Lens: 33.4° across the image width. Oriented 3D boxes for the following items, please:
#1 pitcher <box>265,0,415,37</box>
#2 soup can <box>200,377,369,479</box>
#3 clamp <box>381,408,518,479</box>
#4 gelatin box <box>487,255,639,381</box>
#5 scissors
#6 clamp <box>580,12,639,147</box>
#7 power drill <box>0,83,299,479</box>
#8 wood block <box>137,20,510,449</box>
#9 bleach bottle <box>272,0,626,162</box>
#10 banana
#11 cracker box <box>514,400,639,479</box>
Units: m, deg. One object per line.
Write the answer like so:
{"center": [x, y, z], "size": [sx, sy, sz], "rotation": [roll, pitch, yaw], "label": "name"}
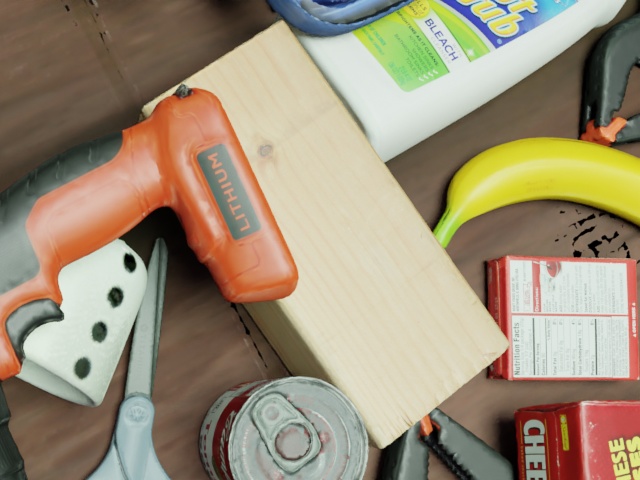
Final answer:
{"center": [0.039, -0.226, 0.569], "size": [0.242, 0.149, 0.145], "rotation": [-28, 50, -20], "label": "pitcher"}
{"center": [-0.022, 0.105, 0.547], "size": [0.068, 0.102, 0.068], "rotation": [2, 81, -15], "label": "soup can"}
{"center": [0.096, 0.187, 0.600], "size": [0.164, 0.036, 0.210], "rotation": [-13, 88, -18], "label": "clamp"}
{"center": [0.144, 0.048, 0.638], "size": [0.089, 0.030, 0.073], "rotation": [2, 83, -14], "label": "gelatin box"}
{"center": [-0.084, 0.108, 0.576], "size": [0.096, 0.016, 0.201], "rotation": [25, 77, -12], "label": "scissors"}
{"center": [0.234, -0.117, 0.682], "size": [0.120, 0.039, 0.171], "rotation": [34, 80, -2], "label": "clamp"}
{"center": [-0.108, 0.026, 0.468], "size": [0.187, 0.057, 0.184], "rotation": [-23, 89, -17], "label": "power drill"}
{"center": [-0.003, 0.000, 0.575], "size": [0.090, 0.090, 0.206], "rotation": [-35, 92, -16], "label": "wood block"}
{"center": [0.097, -0.141, 0.637], "size": [0.250, 0.068, 0.102], "rotation": [-33, 78, -21], "label": "bleach bottle"}
{"center": [0.159, -0.026, 0.652], "size": [0.197, 0.037, 0.069], "rotation": [2, 98, -13], "label": "banana"}
{"center": [0.217, 0.173, 0.597], "size": [0.213, 0.072, 0.164], "rotation": [4, 77, -24], "label": "cracker box"}
